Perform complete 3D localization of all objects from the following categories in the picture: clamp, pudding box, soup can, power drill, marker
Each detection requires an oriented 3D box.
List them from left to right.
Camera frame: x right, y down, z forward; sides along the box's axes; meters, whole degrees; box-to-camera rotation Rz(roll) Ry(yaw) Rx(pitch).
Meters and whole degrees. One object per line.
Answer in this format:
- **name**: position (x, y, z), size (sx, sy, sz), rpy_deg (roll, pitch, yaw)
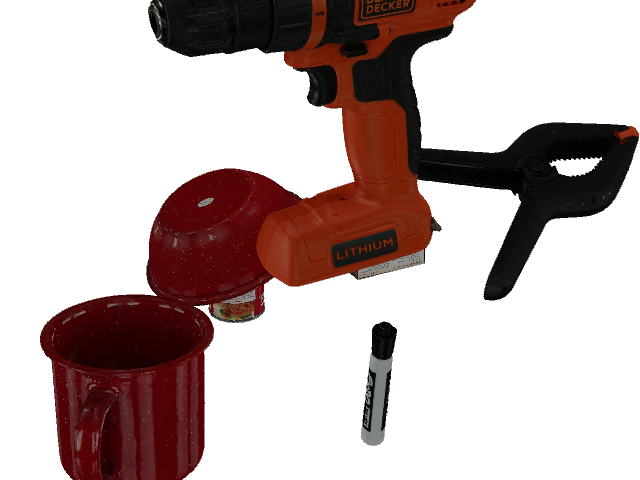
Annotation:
- **soup can**: position (-0.101, 0.037, 1.266), size (0.068, 0.102, 0.068), rpy_deg (0, 25, 0)
- **power drill**: position (0.001, -0.069, 0.584), size (0.184, 0.188, 0.057), rpy_deg (-14, 36, -21)
- **pudding box**: position (0.080, 0.013, 1.523), size (0.113, 0.039, 0.090), rpy_deg (-15, 27, -21)
- **marker**: position (0.045, 0.111, 0.824), size (0.020, 0.121, 0.020), rpy_deg (2, 37, -2)
- **clamp**: position (0.169, -0.038, 0.839), size (0.209, 0.165, 0.036), rpy_deg (-16, -38, -15)

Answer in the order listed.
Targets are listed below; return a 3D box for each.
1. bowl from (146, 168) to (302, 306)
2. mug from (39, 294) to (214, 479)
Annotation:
- **bowl**: position (-0.092, -0.015, 0.953), size (0.162, 0.055, 0.162), rpy_deg (-16, 36, 11)
- **mug**: position (-0.107, 0.090, 0.581), size (0.093, 0.081, 0.117), rpy_deg (4, 23, 5)
